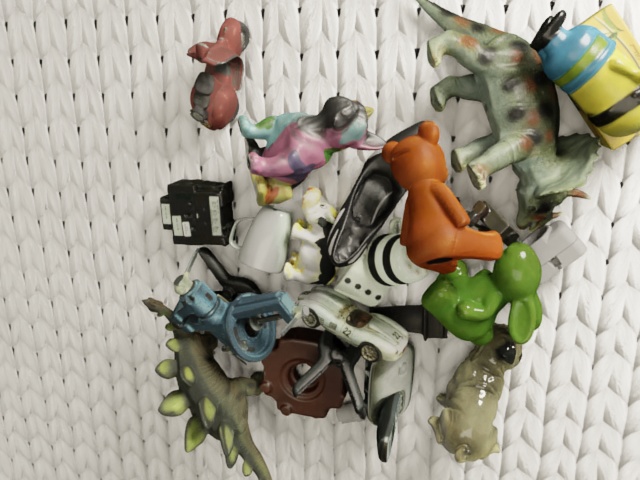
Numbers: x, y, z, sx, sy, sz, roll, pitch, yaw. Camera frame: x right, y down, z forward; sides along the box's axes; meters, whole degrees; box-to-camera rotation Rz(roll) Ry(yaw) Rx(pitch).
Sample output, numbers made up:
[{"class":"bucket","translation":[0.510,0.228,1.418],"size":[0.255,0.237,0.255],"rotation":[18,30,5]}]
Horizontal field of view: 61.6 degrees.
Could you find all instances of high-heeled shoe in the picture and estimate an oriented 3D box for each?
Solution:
[{"class":"high-heeled shoe","translation":[0.087,-0.071,0.828],"size":[0.086,0.145,0.248],"rotation":[30,113,4]}]

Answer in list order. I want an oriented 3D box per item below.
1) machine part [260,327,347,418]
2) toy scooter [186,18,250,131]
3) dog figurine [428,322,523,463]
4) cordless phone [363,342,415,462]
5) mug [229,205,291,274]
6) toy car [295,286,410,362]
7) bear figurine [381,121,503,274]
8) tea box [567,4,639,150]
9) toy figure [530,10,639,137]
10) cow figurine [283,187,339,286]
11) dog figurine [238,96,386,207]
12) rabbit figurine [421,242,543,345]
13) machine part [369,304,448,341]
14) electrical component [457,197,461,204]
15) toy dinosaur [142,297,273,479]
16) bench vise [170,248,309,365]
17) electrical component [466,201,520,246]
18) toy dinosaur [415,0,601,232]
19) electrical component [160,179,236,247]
[{"class":"machine part","translation":[-0.027,0.249,1.003],"size":[0.180,0.056,0.179],"rotation":[4,106,13]},{"class":"toy scooter","translation":[-0.168,-0.257,0.848],"size":[0.075,0.135,0.183],"rotation":[21,112,7]},{"class":"dog figurine","translation":[0.262,0.242,0.866],"size":[0.121,0.172,0.190],"rotation":[15,117,-1]},{"class":"cordless phone","translation":[0.110,0.263,0.899],"size":[0.089,0.184,0.146],"rotation":[5,108,10]},{"class":"mug","translation":[-0.099,-0.009,0.939],"size":[0.110,0.081,0.107],"rotation":[23,100,13]},{"class":"toy car","translation":[0.051,0.137,0.903],"size":[0.202,0.073,0.056],"rotation":[27,124,20]},{"class":"bear figurine","translation":[0.164,-0.058,0.769],"size":[0.120,0.132,0.196],"rotation":[-28,61,45]},{"class":"tea box","translation":[0.396,-0.221,0.741],"size":[0.098,0.068,0.169],"rotation":[-36,95,21]},{"class":"toy figure","translation":[0.346,-0.207,0.680],"size":[0.180,0.082,0.089],"rotation":[36,124,-1]},{"class":"cow figurine","translation":[-0.002,-0.003,0.914],"size":[0.098,0.068,0.167],"rotation":[15,113,4]},{"class":"dog figurine","translation":[-0.010,-0.145,0.856],"size":[0.219,0.191,0.108],"rotation":[-12,62,-5]},{"class":"rabbit figurine","translation":[0.263,0.083,0.809],"size":[0.170,0.121,0.159],"rotation":[-45,75,35]},{"class":"machine part","translation":[0.152,0.136,0.930],"size":[0.139,0.039,0.084],"rotation":[4,113,13]},{"class":"electrical component","translation":[0.186,-0.044,0.852],"size":[0.075,0.048,0.119],"rotation":[-4,109,34]},{"class":"toy dinosaur","translation":[-0.187,0.299,0.986],"size":[0.105,0.198,0.471],"rotation":[-36,93,25]},{"class":"bench vise","translation":[-0.130,0.122,0.911],"size":[0.241,0.129,0.223],"rotation":[-15,117,34]},{"class":"electrical component","translation":[0.261,-0.022,0.825],"size":[0.045,0.102,0.078],"rotation":[-43,57,16]},{"class":"toy dinosaur","translation":[0.266,-0.201,0.762],"size":[0.192,0.131,0.404],"rotation":[-17,93,0]},{"class":"electrical component","translation":[-0.222,-0.051,0.966],"size":[0.134,0.058,0.114],"rotation":[4,105,14]}]
